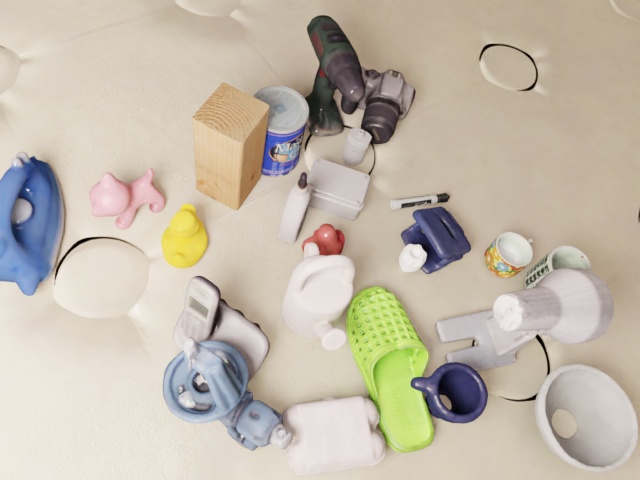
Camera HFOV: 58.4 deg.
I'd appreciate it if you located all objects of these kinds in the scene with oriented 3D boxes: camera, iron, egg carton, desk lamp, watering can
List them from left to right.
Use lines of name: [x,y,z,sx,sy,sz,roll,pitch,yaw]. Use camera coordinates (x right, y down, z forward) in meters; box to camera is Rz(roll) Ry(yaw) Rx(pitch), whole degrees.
iron: [-0.473,-0.050,0.893,0.119,0.141,0.258,4,62,-8]
watering can: [0.004,0.082,0.886,0.101,0.194,0.172,-28,71,-22]
egg carton: [0.020,0.289,0.852,0.150,0.069,0.107,-5,64,-13]
camera: [0.112,-0.271,1.144,0.143,0.101,0.137,17,61,-2]
desk lamp: [0.321,0.131,0.910,0.203,0.213,0.118,-9,65,-15]

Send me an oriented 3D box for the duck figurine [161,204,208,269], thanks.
duck figurine: [-0.226,-0.011,0.952,0.077,0.086,0.104,9,61,-6]

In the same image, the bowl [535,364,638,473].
bowl: [0.415,0.290,0.925,0.167,0.074,0.167,5,62,-8]

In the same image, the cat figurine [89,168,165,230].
cat figurine: [-0.325,-0.076,0.948,0.128,0.117,0.067,-36,74,-25]

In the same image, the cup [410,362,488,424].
cup: [0.189,0.244,0.894,0.118,0.095,0.092,14,61,-3]

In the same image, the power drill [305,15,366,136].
power drill: [0.022,-0.294,1.077,0.076,0.208,0.229,-10,65,-15]

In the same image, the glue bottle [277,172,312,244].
glue bottle: [-0.037,-0.063,0.966,0.037,0.173,0.078,21,61,1]

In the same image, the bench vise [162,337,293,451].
bench vise: [-0.122,0.200,0.786,0.207,0.219,0.121,18,61,-1]

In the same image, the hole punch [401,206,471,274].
hole punch: [0.215,-0.010,1.033,0.101,0.091,0.108,-23,69,-21]

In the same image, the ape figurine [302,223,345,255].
ape figurine: [0.009,0.004,0.986,0.078,0.092,0.076,1,63,-10]

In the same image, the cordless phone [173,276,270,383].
cordless phone: [-0.142,0.130,0.838,0.147,0.185,0.094,31,62,6]
